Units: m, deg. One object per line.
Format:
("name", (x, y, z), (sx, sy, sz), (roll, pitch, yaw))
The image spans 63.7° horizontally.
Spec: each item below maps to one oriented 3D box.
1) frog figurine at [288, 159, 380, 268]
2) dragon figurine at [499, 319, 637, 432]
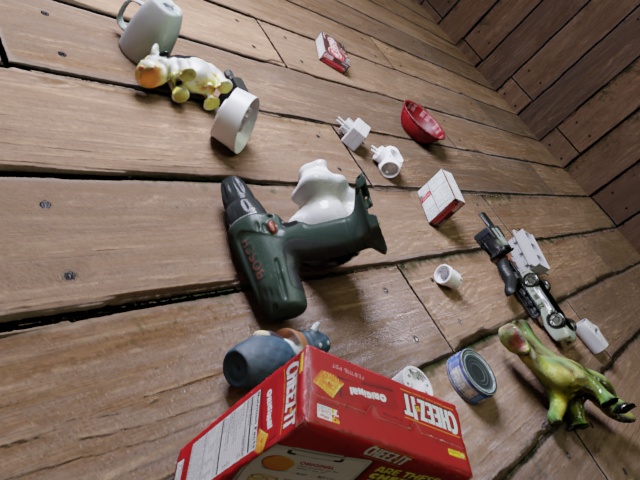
("frog figurine", (0.002, -0.041, 0.811), (0.162, 0.138, 0.120), (54, -10, 29))
("dragon figurine", (0.482, 0.250, 1.031), (0.406, 0.121, 0.248), (25, 28, -42))
